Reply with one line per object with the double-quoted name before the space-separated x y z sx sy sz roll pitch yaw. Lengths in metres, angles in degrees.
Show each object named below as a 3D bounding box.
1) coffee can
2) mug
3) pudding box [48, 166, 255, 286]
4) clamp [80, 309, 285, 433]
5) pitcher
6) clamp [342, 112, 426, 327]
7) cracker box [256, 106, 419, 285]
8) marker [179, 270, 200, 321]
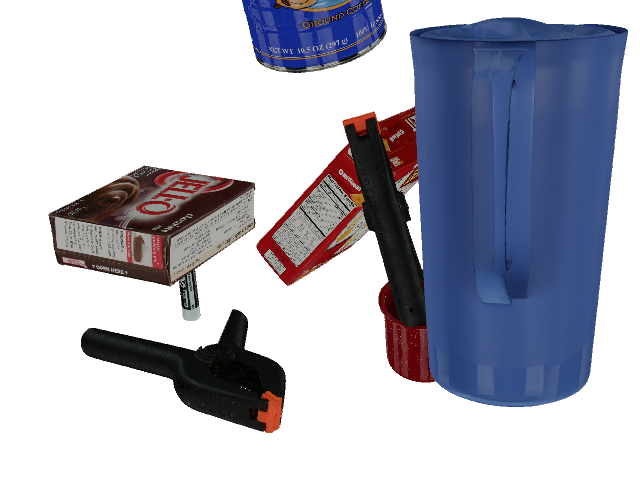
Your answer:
"coffee can" -0.014 -0.207 0.766 0.103 0.140 0.103 -10 35 7
"mug" 0.112 0.096 1.077 0.093 0.081 0.117 -18 38 -16
"pudding box" -0.107 -0.013 0.699 0.090 0.039 0.113 9 26 23
"clamp" -0.086 0.106 0.920 0.164 0.036 0.210 -10 22 -40
"pitcher" 0.121 -0.018 0.685 0.149 0.243 0.145 -10 17 -27
"clamp" 0.055 -0.015 0.860 0.039 0.171 0.120 -20 21 2
"cracker box" 0.040 -0.056 1.257 0.214 0.072 0.163 -47 -10 35
"marker" -0.140 0.030 1.115 0.020 0.121 0.020 -2 31 1
